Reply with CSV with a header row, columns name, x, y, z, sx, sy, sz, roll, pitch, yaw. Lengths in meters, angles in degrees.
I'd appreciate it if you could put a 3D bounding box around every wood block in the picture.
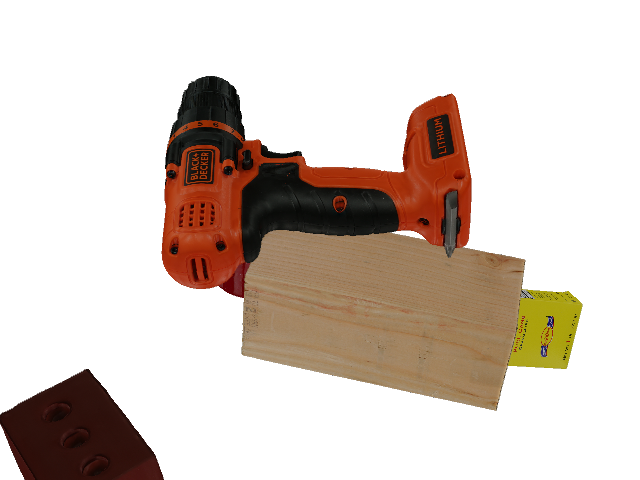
name,x,y,z,sx,sy,sz,roll,pitch,yaw
wood block,0.049,0.054,0.849,0.206,0.090,0.090,11,38,8

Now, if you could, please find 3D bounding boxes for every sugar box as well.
name,x,y,z,sx,sy,sz,roll,pitch,yaw
sugar box,0.226,0.106,1.313,0.176,0.093,0.048,3,18,-17

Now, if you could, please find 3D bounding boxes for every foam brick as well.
name,x,y,z,sx,sy,sz,roll,pitch,yaw
foam brick,-0.116,0.114,0.528,0.052,0.051,0.078,-27,42,-24

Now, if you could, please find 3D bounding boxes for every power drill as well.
name,x,y,z,sx,sy,sz,roll,pitch,yaw
power drill,-0.005,-0.048,0.669,0.187,0.057,0.184,-5,44,2

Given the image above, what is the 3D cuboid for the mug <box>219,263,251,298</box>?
name,x,y,z,sx,sy,sz,roll,pitch,yaw
mug,-0.076,0.003,1.015,0.117,0.081,0.093,-7,41,-13
